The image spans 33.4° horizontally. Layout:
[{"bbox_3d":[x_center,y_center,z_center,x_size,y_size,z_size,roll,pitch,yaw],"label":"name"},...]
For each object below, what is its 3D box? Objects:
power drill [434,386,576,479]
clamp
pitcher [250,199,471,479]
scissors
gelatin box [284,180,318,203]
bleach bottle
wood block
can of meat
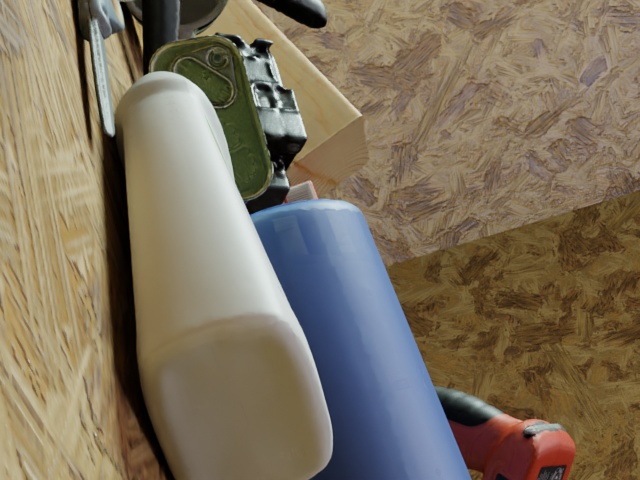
[{"bbox_3d":[0.056,0.148,0.688,0.057,0.188,0.184,6,104,-51],"label":"power drill"},{"bbox_3d":[-0.104,-0.190,0.726,0.210,0.164,0.036,53,-29,-17],"label":"clamp"},{"bbox_3d":[0.002,0.105,0.572,0.149,0.145,0.243,110,-37,-71],"label":"pitcher"},{"bbox_3d":[-0.115,-0.109,0.566,0.096,0.016,0.202,75,-1,-61],"label":"scissors"},{"bbox_3d":[-0.006,0.001,0.942,0.073,0.030,0.089,83,-12,-76],"label":"gelatin box"},{"bbox_3d":[-0.059,-0.002,0.508,0.251,0.068,0.102,-112,-173,-52],"label":"bleach bottle"},{"bbox_3d":[-0.054,-0.138,1.019,0.206,0.090,0.091,49,-11,23],"label":"wood block"},{"bbox_3d":[-0.073,-0.063,0.658,0.084,0.057,0.102,145,-70,-73],"label":"can of meat"}]
